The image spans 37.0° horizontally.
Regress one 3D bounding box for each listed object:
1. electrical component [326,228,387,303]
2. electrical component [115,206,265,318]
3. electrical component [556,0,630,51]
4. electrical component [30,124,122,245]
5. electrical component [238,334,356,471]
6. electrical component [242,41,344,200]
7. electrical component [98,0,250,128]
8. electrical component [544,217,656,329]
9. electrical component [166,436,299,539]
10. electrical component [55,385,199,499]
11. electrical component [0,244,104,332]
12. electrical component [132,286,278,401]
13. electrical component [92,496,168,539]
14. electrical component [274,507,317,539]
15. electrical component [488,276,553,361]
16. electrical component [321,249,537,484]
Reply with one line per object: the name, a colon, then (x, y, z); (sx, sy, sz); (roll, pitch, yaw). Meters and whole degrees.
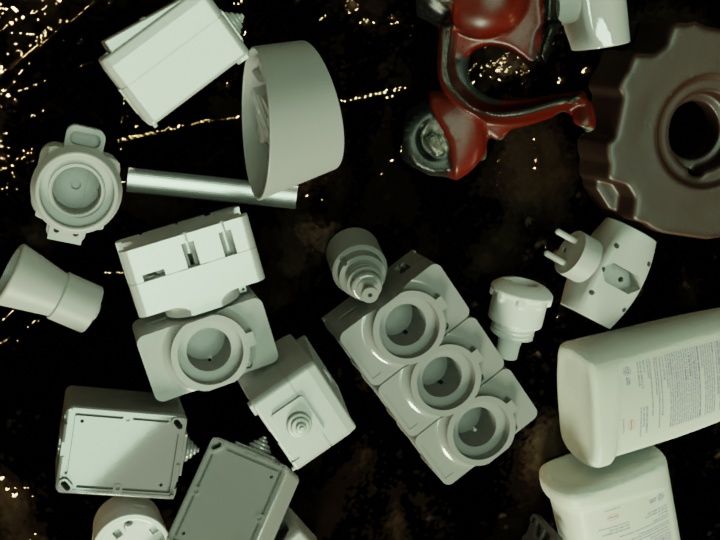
electrical component: (0.000, 0.000, 0.770); (0.040, 0.078, 0.040); (-5, 117, -9)
electrical component: (-0.117, -0.003, 0.747); (0.089, 0.050, 0.055); (-18, 106, -12)
electrical component: (0.156, -0.200, 0.788); (0.079, 0.044, 0.077); (-13, 105, -13)
electrical component: (-0.188, -0.055, 0.713); (0.058, 0.057, 0.078); (12, 98, -18)
electrical component: (-0.044, 0.092, 0.763); (0.061, 0.096, 0.061); (-34, 108, -7)
electrical component: (-0.052, -0.103, 0.721); (0.064, 0.099, 0.099); (-18, 106, -19)
electrical component: (-0.121, -0.148, 0.710); (0.096, 0.062, 0.061); (-38, 109, -6)
electrical component: (0.179, -0.005, 0.835); (0.079, 0.043, 0.077); (27, 93, -19)
electrical component: (-0.086, 0.166, 0.773); (0.062, 0.061, 0.096); (20, 75, 13)
electrical component: (-0.162, 0.119, 0.754); (0.096, 0.061, 0.061); (7, 99, -17)
electrical component: (-0.209, 0.015, 0.731); (0.065, 0.044, 0.044); (27, 93, -24)
electrical component: (-0.109, 0.051, 0.758); (0.089, 0.056, 0.050); (-19, 106, -12)
electrical component: (-0.166, 0.192, 0.775); (0.055, 0.047, 0.055); (-3, 102, -16)
electrical component: (-0.060, 0.239, 0.815); (0.083, 0.047, 0.075); (-40, 109, -5)
electrical component: (0.119, 0.038, 0.828); (0.048, 0.048, 0.062); (7, 106, -17)
electrical component: (0.054, 0.074, 0.806); (0.089, 0.062, 0.150); (-37, 109, -6)
